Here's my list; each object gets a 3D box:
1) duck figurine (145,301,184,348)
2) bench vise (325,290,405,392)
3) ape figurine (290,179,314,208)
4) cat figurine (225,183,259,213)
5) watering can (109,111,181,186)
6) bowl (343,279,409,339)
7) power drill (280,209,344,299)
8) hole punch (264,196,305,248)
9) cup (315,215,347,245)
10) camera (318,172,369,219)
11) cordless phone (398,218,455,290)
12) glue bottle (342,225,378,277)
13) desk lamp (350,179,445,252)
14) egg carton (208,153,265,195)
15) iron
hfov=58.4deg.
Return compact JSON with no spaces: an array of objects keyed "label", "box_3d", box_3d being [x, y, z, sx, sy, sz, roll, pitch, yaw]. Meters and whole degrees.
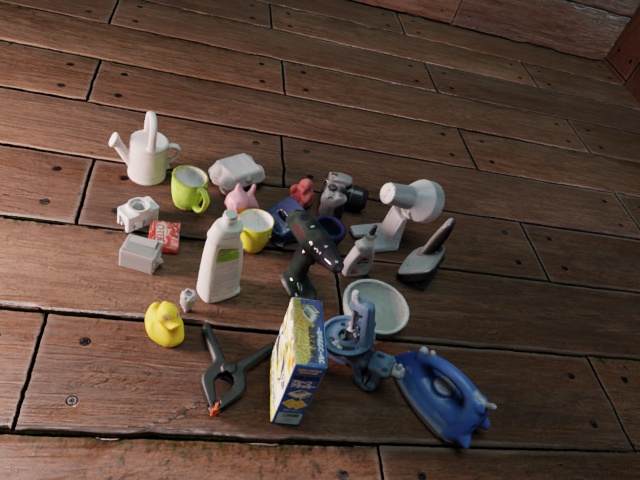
[{"label":"duck figurine","box_3d":[-0.324,0.164,1.206,0.078,0.086,0.104,-21,56,-37]},{"label":"bench vise","box_3d":[0.099,0.207,1.230,0.207,0.220,0.121,21,41,0]},{"label":"ape figurine","box_3d":[-0.047,-0.137,1.633,0.076,0.092,0.077,2,45,-20]},{"label":"cat figurine","box_3d":[-0.207,-0.104,1.513,0.067,0.118,0.128,31,42,12]},{"label":"watering can","box_3d":[-0.456,-0.246,1.505,0.173,0.194,0.100,-20,55,-36]},{"label":"bowl","box_3d":[0.126,0.178,1.382,0.167,0.075,0.167,12,42,-10]},{"label":"power drill","box_3d":[-0.025,0.048,1.357,0.076,0.208,0.229,-8,49,-29]},{"label":"hole punch","box_3d":[-0.093,-0.050,1.522,0.101,0.091,0.108,-16,53,-34]},{"label":"cup","box_3d":[0.014,0.005,1.504,0.092,0.095,0.117,15,42,-7]},{"label":"camera","box_3d":[0.072,-0.131,1.668,0.137,0.101,0.143,15,42,-6]},{"label":"cordless phone","box_3d":[0.291,0.028,1.524,0.094,0.185,0.148,30,42,10]},{"label":"glue bottle","box_3d":[0.113,0.025,1.464,0.078,0.173,0.037,-8,49,-28]},{"label":"desk lamp","box_3d":[0.216,-0.072,1.579,0.204,0.213,0.117,-6,48,-27]},{"label":"egg carton","box_3d":[-0.234,-0.187,1.627,0.151,0.069,0.107,-25,58,-39]},{"label":"iron","box_3d":[0.263,0.314,1.243,0.119,0.141,0.257,-25,58,-39]}]
